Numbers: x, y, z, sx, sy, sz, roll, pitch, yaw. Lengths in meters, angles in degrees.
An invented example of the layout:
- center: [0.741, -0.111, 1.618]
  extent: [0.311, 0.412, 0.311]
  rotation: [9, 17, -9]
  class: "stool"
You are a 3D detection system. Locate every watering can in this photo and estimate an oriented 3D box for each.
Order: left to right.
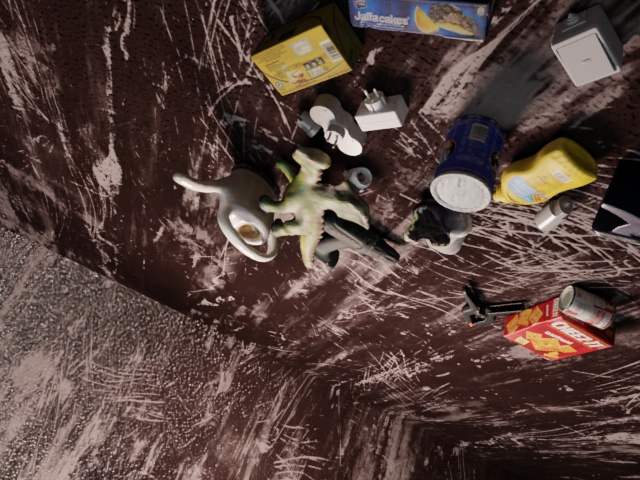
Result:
- center: [-0.199, -0.098, 1.229]
  extent: [0.103, 0.230, 0.342]
  rotation: [-20, 130, 26]
  class: "watering can"

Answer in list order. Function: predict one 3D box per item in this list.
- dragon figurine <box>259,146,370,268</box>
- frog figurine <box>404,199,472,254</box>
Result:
- center: [0.004, -0.060, 1.194]
  extent: [0.243, 0.124, 0.401]
  rotation: [10, 141, 34]
  class: "dragon figurine"
- center: [0.275, -0.030, 1.140]
  extent: [0.136, 0.124, 0.159]
  rotation: [-20, 166, 41]
  class: "frog figurine"
